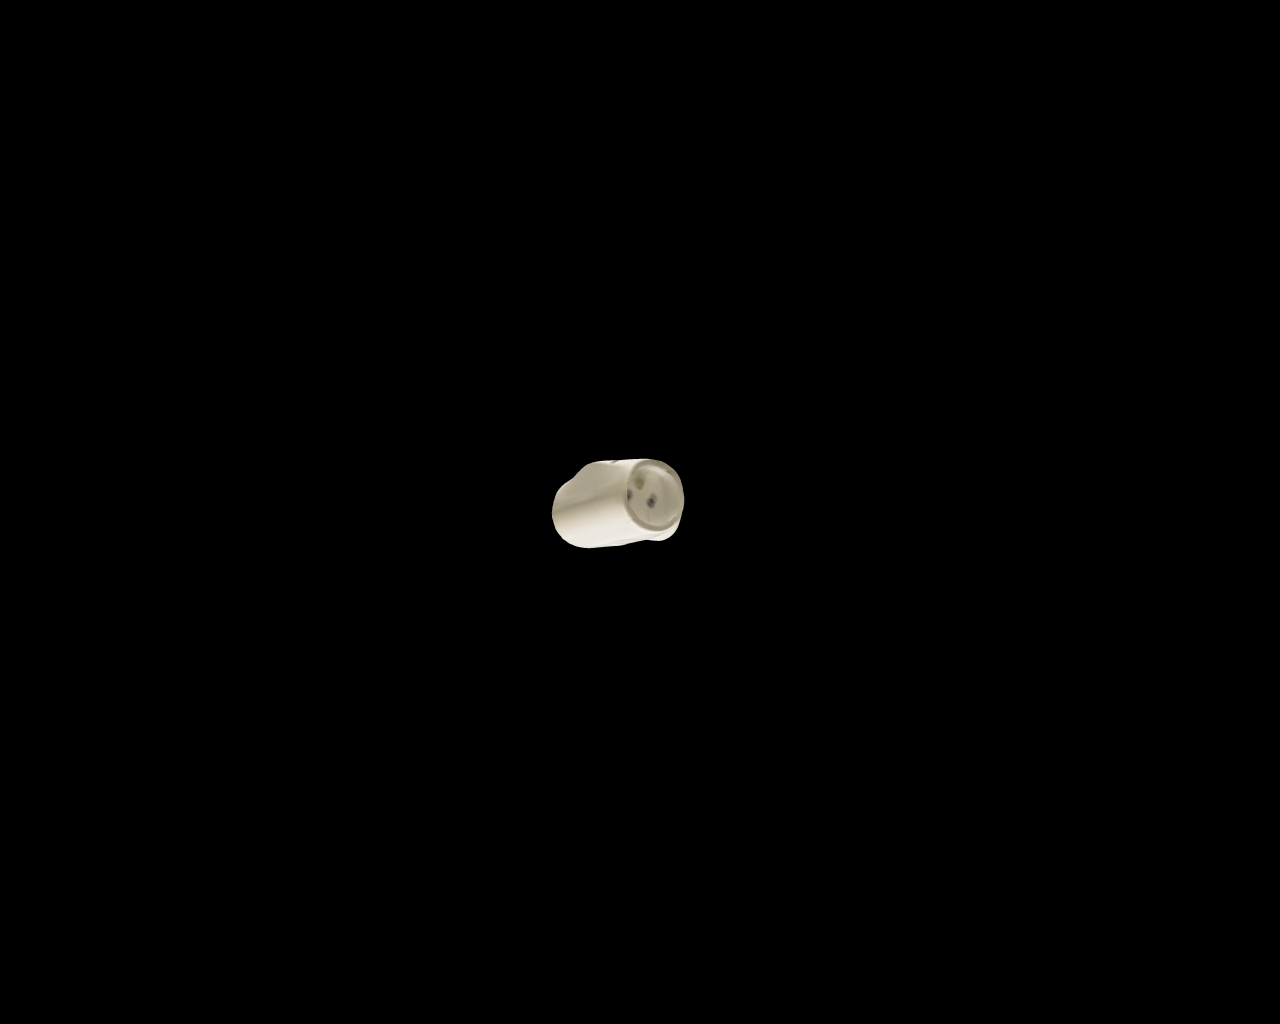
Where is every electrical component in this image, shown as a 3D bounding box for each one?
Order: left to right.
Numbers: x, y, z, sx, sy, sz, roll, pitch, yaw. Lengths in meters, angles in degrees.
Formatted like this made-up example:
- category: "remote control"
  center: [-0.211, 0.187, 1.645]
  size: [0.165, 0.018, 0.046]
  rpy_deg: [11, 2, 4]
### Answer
- category: "electrical component"
  center: [0.001, -0.003, 0.650]
  size: [0.079, 0.043, 0.077]
  rpy_deg: [8, -14, -35]
